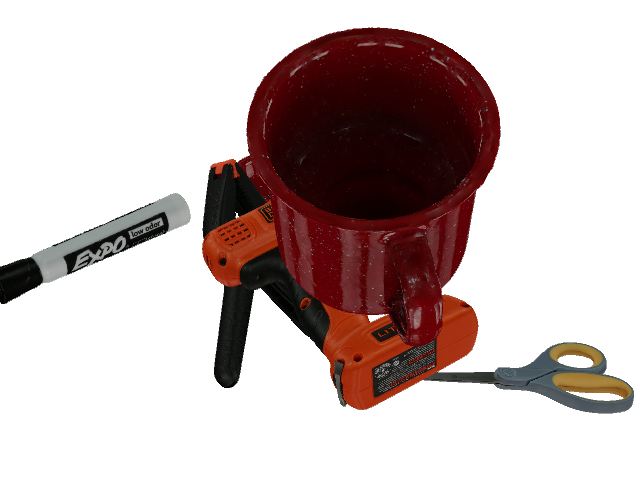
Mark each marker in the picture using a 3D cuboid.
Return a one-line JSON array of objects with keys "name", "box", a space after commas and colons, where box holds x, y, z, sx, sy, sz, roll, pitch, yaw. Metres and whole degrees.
[{"name": "marker", "box": [-0.125, 0.004, 0.576, 0.120, 0.020, 0.020, -26, 14, -32]}]

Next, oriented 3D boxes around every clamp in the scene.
[{"name": "clamp", "box": [-0.062, 0.025, 1.042, 0.036, 0.210, 0.164, -11, 0, 35]}]

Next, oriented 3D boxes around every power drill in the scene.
[{"name": "power drill", "box": [0.030, 0.020, 0.774, 0.184, 0.057, 0.188, -28, 48, -15]}]

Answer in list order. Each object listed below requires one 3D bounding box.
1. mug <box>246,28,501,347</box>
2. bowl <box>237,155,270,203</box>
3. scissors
[{"name": "mug", "box": [0.024, -0.013, 0.417, 0.093, 0.117, 0.081, -16, -30, -7]}, {"name": "bowl", "box": [-0.027, -0.052, 1.265, 0.162, 0.055, 0.162, 6, 26, -3]}, {"name": "scissors", "box": [0.168, 0.109, 0.923, 0.202, 0.016, 0.096, 10, 29, 6]}]
